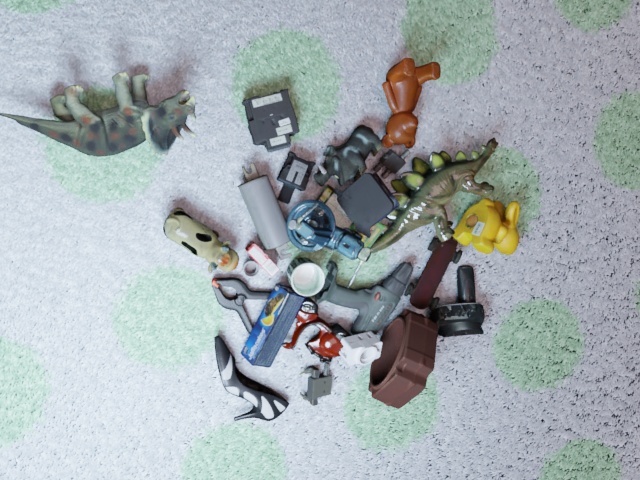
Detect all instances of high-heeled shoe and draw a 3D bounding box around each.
[{"bbox_3d":[-0.167,0.335,1.318,0.145,0.086,0.248,-16,101,-15],"label":"high-heeled shoe"}]

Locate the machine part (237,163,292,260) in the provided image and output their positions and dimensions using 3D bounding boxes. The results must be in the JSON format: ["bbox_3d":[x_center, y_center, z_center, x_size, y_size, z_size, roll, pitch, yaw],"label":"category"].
[{"bbox_3d":[-0.130,-0.065,1.283,0.079,0.079,0.243,-23,100,-8],"label":"machine part"}]

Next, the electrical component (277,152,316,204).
[{"bbox_3d":[-0.067,-0.147,1.302,0.075,0.048,0.119,26,89,-11],"label":"electrical component"}]

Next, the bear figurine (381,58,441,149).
[{"bbox_3d":[0.211,-0.323,1.299,0.120,0.132,0.195,0,89,-29],"label":"bear figurine"}]

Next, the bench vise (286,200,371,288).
[{"bbox_3d":[0.004,-0.012,1.216,0.224,0.240,0.129,43,101,18],"label":"bench vise"}]

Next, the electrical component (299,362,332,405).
[{"bbox_3d":[-0.012,0.365,1.368,0.078,0.045,0.102,-9,101,-39],"label":"electrical component"}]

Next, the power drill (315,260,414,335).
[{"bbox_3d":[0.105,0.124,1.353,0.207,0.086,0.232,25,93,-20],"label":"power drill"}]

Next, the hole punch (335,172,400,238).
[{"bbox_3d":[0.117,-0.092,1.284,0.116,0.092,0.142,-38,86,24],"label":"hole punch"}]

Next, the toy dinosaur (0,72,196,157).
[{"bbox_3d":[-0.465,-0.252,1.185,0.405,0.131,0.192,-18,98,-3],"label":"toy dinosaur"}]

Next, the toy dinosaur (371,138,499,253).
[{"bbox_3d":[0.267,-0.094,1.348,0.198,0.105,0.471,44,92,-4],"label":"toy dinosaur"}]

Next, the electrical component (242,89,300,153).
[{"bbox_3d":[-0.114,-0.278,1.275,0.115,0.058,0.134,-15,99,-7],"label":"electrical component"}]

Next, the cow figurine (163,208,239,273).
[{"bbox_3d":[-0.271,0.005,1.238,0.195,0.127,0.085,35,91,-10],"label":"cow figurine"}]

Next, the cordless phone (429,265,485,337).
[{"bbox_3d":[0.355,0.160,1.409,0.147,0.089,0.184,-2,85,-11],"label":"cordless phone"}]

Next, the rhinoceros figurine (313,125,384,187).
[{"bbox_3d":[0.067,-0.199,1.304,0.112,0.073,0.190,44,82,-2],"label":"rhinoceros figurine"}]

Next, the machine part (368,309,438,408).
[{"bbox_3d":[0.197,0.285,1.303,0.087,0.201,0.201,26,47,-7],"label":"machine part"}]

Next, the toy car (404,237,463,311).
[{"bbox_3d":[0.292,0.085,1.381,0.089,0.053,0.202,26,81,12],"label":"toy car"}]

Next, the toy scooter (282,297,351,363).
[{"bbox_3d":[-0.015,0.243,1.338,0.184,0.075,0.135,42,86,-9],"label":"toy scooter"}]

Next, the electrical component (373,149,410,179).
[{"bbox_3d":[0.180,-0.196,1.338,0.094,0.021,0.063,-44,134,16],"label":"electrical component"}]

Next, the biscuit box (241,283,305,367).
[{"bbox_3d":[-0.115,0.209,1.304,0.062,0.059,0.202,22,97,-45],"label":"biscuit box"}]

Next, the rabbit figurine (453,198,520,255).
[{"bbox_3d":[0.452,-0.028,1.397,0.173,0.122,0.162,28,80,-26],"label":"rabbit figurine"}]
